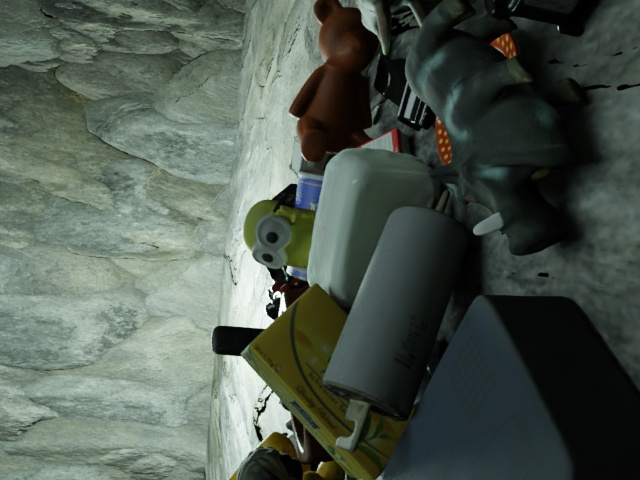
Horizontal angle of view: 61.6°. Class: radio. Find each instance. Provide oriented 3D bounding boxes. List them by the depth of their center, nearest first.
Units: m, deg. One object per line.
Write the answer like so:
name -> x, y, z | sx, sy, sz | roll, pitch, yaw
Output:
radio -> 0.119, 0.159, 0.366 | 0.131, 0.073, 0.229 | -107, 25, -51

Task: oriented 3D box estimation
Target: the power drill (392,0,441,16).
power drill -> 0.116, -0.337, 0.530 | 0.232, 0.086, 0.207 | 180, 88, -66

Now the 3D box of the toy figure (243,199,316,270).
toy figure -> -0.002, 0.002, 0.642 | 0.089, 0.180, 0.082 | -149, 66, -75

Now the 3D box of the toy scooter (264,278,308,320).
toy scooter -> -0.032, 0.066, 0.899 | 0.135, 0.075, 0.184 | -52, 2, 2

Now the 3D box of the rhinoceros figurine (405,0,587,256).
rhinoceros figurine -> 0.117, -0.081, 0.380 | 0.112, 0.073, 0.190 | -44, 59, 41

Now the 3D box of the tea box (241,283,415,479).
tea box -> 0.014, 0.139, 0.534 | 0.098, 0.169, 0.068 | -44, -4, -25

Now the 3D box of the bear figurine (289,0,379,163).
bear figurine -> 0.036, -0.204, 0.697 | 0.132, 0.120, 0.195 | -120, 43, -58

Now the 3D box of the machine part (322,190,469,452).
machine part -> 0.067, 0.059, 0.459 | 0.243, 0.079, 0.079 | -65, 8, -22

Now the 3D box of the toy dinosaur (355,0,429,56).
toy dinosaur -> 0.124, -0.302, 0.356 | 0.405, 0.131, 0.192 | -37, 75, 40

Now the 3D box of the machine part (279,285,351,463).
machine part -> 0.004, 0.169, 0.675 | 0.201, 0.087, 0.201 | 102, 159, -65

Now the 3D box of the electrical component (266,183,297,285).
electrical component -> -0.033, -0.016, 0.806 | 0.058, 0.134, 0.114 | 17, 135, 36

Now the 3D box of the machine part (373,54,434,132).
machine part -> 0.098, -0.172, 0.603 | 0.139, 0.039, 0.084 | -118, 31, -60

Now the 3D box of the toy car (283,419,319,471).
toy car -> -0.037, 0.350, 0.890 | 0.089, 0.053, 0.202 | 68, 153, 26

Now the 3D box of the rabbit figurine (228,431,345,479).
rabbit figurine -> -0.030, 0.357, 0.754 | 0.173, 0.122, 0.162 | 49, 114, 19

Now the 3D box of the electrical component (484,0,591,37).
electrical component -> 0.158, -0.195, 0.333 | 0.119, 0.075, 0.048 | 118, 153, -47

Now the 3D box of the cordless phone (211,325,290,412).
cordless phone -> -0.081, 0.197, 0.853 | 0.088, 0.184, 0.146 | 127, 145, -54

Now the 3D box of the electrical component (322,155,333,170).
electrical component -> 0.015, -0.087, 0.861 | 0.102, 0.045, 0.078 | 117, 176, -49

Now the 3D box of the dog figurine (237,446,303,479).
dog figurine -> -0.036, 0.349, 0.607 | 0.190, 0.121, 0.172 | 62, 169, -14
